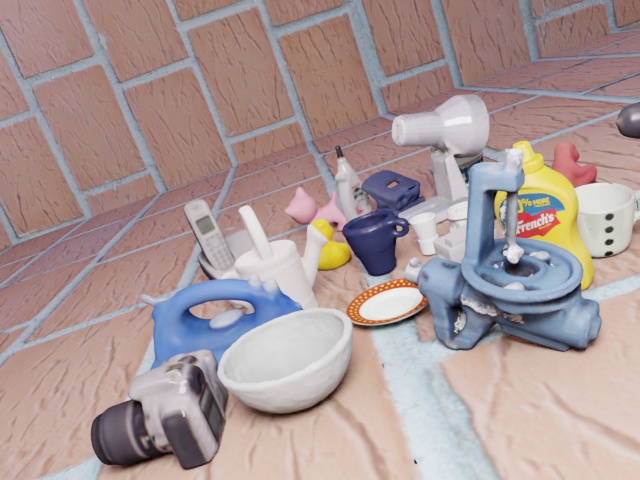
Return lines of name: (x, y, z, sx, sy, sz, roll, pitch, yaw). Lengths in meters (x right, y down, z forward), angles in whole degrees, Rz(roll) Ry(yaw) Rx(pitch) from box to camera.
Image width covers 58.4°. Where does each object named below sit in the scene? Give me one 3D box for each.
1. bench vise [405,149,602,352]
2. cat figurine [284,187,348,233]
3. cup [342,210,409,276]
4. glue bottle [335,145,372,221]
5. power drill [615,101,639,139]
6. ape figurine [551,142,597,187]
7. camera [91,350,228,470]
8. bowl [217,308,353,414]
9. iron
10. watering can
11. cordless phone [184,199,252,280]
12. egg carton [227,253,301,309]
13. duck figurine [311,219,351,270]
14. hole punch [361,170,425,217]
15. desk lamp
bench vise: (0.171, 0.019, 0.610, 0.206, 0.220, 0.122, -11, 19, 27)
cat figurine: (-0.013, -0.065, 1.259, 0.128, 0.118, 0.067, -22, 17, -6)
cup: (0.103, 0.008, 0.941, 0.117, 0.095, 0.092, -6, 21, 38)
glue bottle: (0.064, -0.128, 1.275, 0.037, 0.173, 0.078, -5, 22, 39)
power drill: (0.451, -0.075, 0.614, 0.229, 0.209, 0.075, -17, 17, 9)
ape figurine: (0.435, -0.128, 0.999, 0.076, 0.092, 0.077, -23, 17, -9)
camera: (-0.190, 0.196, 0.670, 0.136, 0.101, 0.143, -19, 17, 3)
bowl: (-0.031, 0.152, 0.675, 0.167, 0.075, 0.167, -18, 17, 6)
iron: (-0.121, 0.110, 0.791, 0.258, 0.141, 0.118, -16, 17, 12)
watering can: (-0.073, 0.033, 0.886, 0.173, 0.194, 0.100, -29, 19, -28)
cordless phone: (-0.187, -0.008, 1.160, 0.148, 0.185, 0.093, -32, 21, -35)
egg carton: (-0.100, 0.067, 1.026, 0.150, 0.069, 0.107, -14, 18, 18)
duck figurine: (0.010, 0.004, 1.074, 0.077, 0.086, 0.104, -24, 17, -14)
hole punch: (0.159, -0.104, 1.237, 0.100, 0.091, 0.109, -2, 24, 46)
desk lamp: (0.233, -0.158, 1.108, 0.203, 0.214, 0.117, -24, 17, -14)
